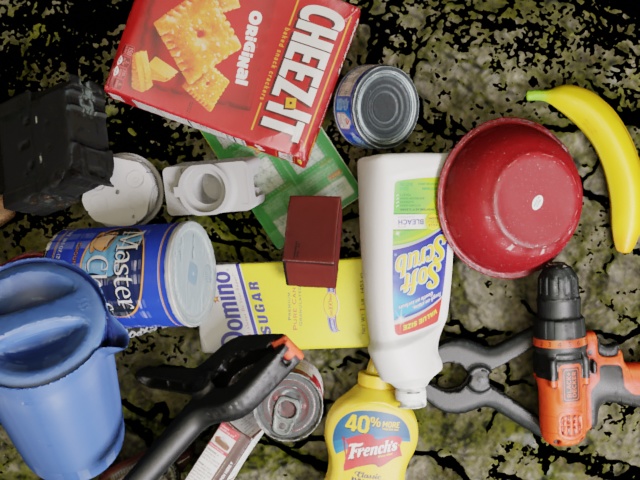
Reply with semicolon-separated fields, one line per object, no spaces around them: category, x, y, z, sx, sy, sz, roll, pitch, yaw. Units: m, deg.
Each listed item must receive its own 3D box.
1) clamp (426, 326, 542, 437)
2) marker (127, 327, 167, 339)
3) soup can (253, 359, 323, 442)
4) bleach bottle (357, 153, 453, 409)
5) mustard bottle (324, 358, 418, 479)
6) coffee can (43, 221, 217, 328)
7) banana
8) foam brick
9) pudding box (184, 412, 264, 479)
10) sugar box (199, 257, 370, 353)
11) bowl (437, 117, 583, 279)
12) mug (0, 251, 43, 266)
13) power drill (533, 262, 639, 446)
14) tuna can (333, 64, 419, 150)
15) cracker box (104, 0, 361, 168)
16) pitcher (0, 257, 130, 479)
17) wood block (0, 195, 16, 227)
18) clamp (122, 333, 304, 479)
clamp;0.170;0.151;1.104;0.171;0.039;0.120;-7;87;4
marker;-0.184;0.090;1.117;0.121;0.020;0.020;-17;93;2
soup can;-0.030;0.158;1.076;0.068;0.102;0.068;0;93;1
bleach bottle;0.092;0.040;1.066;0.102;0.068;0.251;-3;90;-26
mustard bottle;0.051;0.212;1.100;0.096;0.058;0.191;6;93;-1
coffee can;-0.186;0.036;1.048;0.140;0.102;0.103;-3;93;19
banana;0.289;-0.084;1.092;0.070;0.037;0.198;-31;91;23
foam brick;-0.007;0.001;1.059;0.053;0.051;0.078;3;61;6
pudding box;-0.095;0.217;1.075;0.039;0.113;0.090;32;93;5
sugar box;-0.036;0.067;1.099;0.176;0.048;0.093;-3;91;-1
bowl;0.198;-0.040;1.040;0.162;0.055;0.162;-2;95;-18
mug;-0.308;0.069;1.086;0.093;0.081;0.117;44;93;-2
power drill;0.304;0.109;1.073;0.187;0.057;0.184;-4;97;-9
tuna can;0.057;-0.134;1.072;0.085;0.034;0.086;-5;100;-32
cracker box;-0.086;-0.186;1.060;0.213;0.072;0.164;20;90;0
pitcher;-0.262;0.134;1.008;0.144;0.243;0.149;-34;62;-24
wood block;-0.378;-0.033;1.020;0.090;0.206;0.091;-33;92;2
clamp;-0.110;0.156;1.026;0.210;0.164;0.036;-26;126;24
